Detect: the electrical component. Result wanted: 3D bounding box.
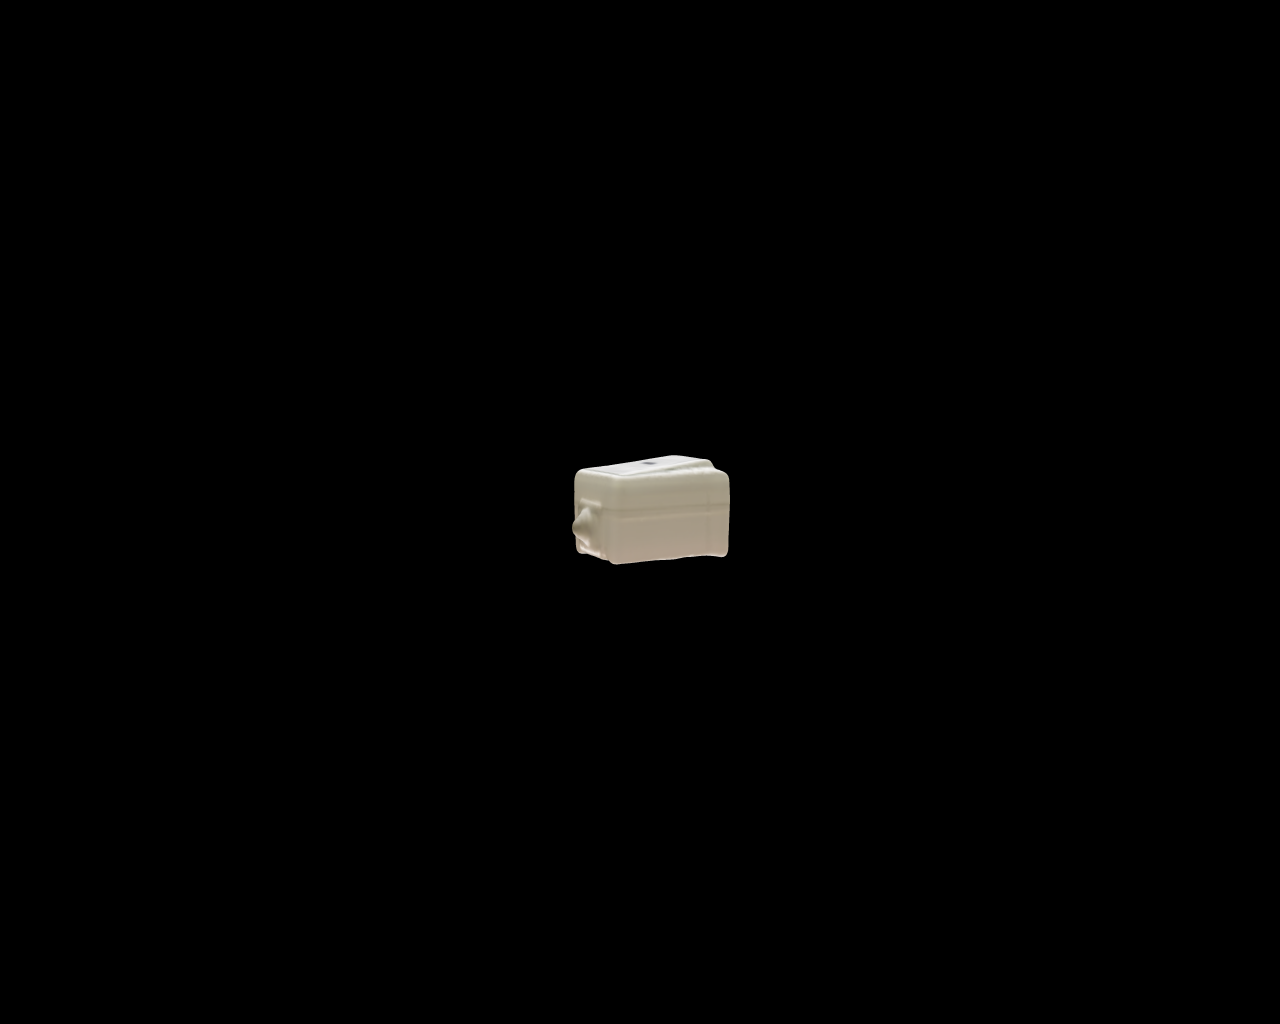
[{"bbox_3d":[0.001,-0.003,0.650,0.096,0.061,0.062,-3,8,-26],"label":"electrical component"}]
